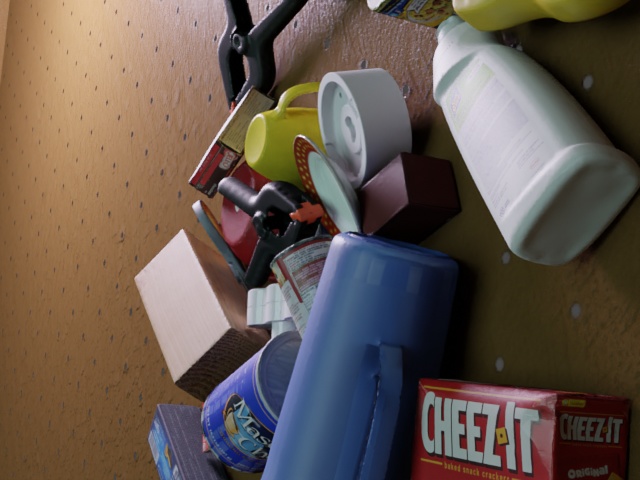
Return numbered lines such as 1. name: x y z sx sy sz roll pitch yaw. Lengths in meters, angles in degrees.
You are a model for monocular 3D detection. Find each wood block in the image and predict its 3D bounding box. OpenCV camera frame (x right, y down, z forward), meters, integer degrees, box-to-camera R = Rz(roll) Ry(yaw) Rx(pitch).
1. wood block: -0.130 0.091 1.216 0.091 0.090 0.206 -46 37 8

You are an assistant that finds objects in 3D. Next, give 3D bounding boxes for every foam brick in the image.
1. foam brick: 0.075 -0.034 0.925 0.078 0.052 0.051 -41 48 51

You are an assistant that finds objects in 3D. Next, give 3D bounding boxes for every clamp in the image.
1. clamp: -0.076 -0.236 1.250 0.165 0.036 0.210 34 131 39
2. clamp: -0.053 -0.025 1.080 0.172 0.039 0.120 -30 85 57

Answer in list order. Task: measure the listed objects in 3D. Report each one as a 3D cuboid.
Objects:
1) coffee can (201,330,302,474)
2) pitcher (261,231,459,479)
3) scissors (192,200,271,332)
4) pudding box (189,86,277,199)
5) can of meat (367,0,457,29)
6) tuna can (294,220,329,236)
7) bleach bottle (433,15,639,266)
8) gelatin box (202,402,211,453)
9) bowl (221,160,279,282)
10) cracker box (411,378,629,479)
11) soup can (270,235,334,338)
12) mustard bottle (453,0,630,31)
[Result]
1. coffee can: -0.043 0.161 1.046 0.141 0.102 0.103 -43 46 51
2. pitcher: 0.038 0.122 0.876 0.149 0.144 0.243 17 95 38
3. scissors: -0.089 0.039 1.243 0.016 0.096 0.202 -35 72 4
4. pudding box: -0.102 -0.114 1.245 0.090 0.039 0.113 -48 13 47
5. can of meat: 0.097 -0.222 0.899 0.102 0.083 0.057 -31 56 57
6. tuna can: -0.007 0.001 1.093 0.086 0.033 0.086 -25 62 58
7. bleach bottle: 0.144 -0.099 0.805 0.103 0.068 0.251 -56 34 32
8. gelatin box: -0.109 0.204 1.237 0.089 0.030 0.073 -35 53 54
9. bowl: -0.068 -0.035 1.196 0.162 0.055 0.162 -27 59 58
10. cracker box: 0.127 0.209 0.743 0.164 0.072 0.214 -7 77 61
11. soup can: 0.004 0.055 0.994 0.069 0.068 0.102 -48 60 47
12. mustard bottle: 0.180 -0.199 0.751 0.192 0.058 0.096 11 72 58
